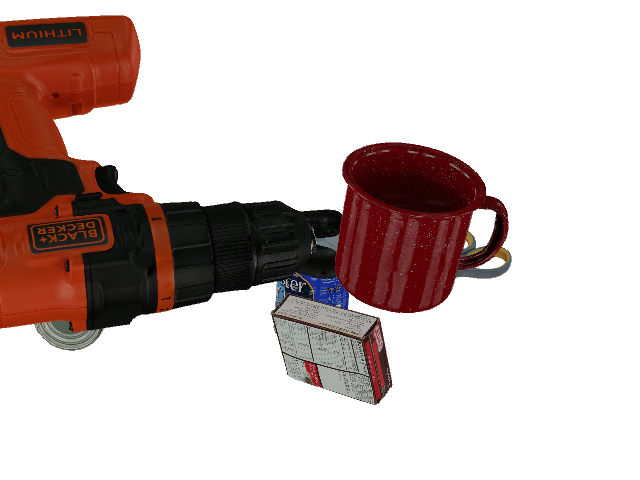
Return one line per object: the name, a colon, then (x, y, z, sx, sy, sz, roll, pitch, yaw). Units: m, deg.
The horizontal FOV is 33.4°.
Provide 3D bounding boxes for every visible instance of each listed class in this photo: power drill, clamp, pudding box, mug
power drill: (-0.111, -0.039, 0.540, 0.184, 0.057, 0.188, -7, 47, -19)
clamp: (-0.077, -0.002, 0.904, 0.210, 0.036, 0.164, 2, 13, -5)
pudding box: (0.011, 0.107, 1.064, 0.114, 0.090, 0.039, 12, 41, 31)
mug: (0.066, -0.007, 0.703, 0.117, 0.081, 0.093, 1, 34, -13)

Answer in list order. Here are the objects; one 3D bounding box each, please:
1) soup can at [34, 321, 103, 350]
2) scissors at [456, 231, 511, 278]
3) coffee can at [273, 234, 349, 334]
soup can: (-0.232, 0.055, 1.032, 0.068, 0.068, 0.102, 0, 20, 2)
scissors: (0.131, 0.026, 1.214, 0.201, 0.016, 0.096, -11, 41, -33)
coffee can: (-0.010, 0.059, 1.454, 0.103, 0.140, 0.103, 3, 24, -2)
